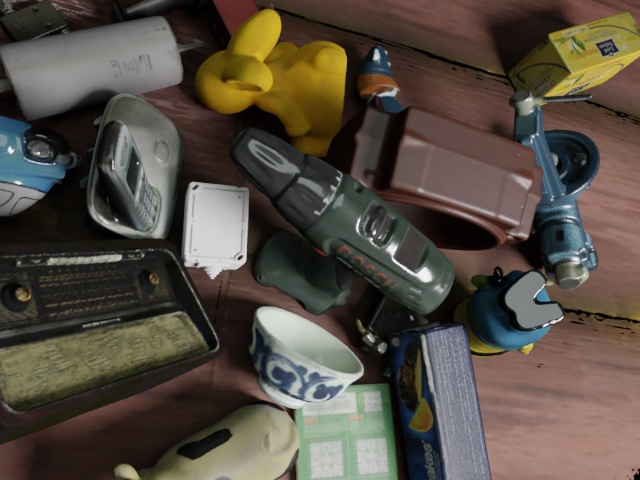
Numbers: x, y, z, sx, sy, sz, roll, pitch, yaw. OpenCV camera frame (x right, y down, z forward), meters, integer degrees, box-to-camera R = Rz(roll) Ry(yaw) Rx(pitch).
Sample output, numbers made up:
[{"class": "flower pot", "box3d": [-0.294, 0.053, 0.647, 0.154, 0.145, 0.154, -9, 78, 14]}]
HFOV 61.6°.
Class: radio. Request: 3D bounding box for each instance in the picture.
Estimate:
[{"class": "radio", "box3d": [-0.191, 0.069, 0.437, 0.073, 0.229, 0.131, -31, 78, 21]}]

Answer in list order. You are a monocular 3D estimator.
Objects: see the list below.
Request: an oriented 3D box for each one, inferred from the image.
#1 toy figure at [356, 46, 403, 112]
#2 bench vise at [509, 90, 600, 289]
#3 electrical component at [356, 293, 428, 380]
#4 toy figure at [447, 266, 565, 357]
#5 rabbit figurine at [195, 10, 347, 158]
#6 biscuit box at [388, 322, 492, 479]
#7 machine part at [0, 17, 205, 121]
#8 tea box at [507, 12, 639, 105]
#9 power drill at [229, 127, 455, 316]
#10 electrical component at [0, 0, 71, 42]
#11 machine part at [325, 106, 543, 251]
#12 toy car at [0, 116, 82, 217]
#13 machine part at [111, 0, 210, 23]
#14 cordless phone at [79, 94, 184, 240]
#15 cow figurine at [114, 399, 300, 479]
[{"class": "toy figure", "box3d": [0.078, -0.169, 0.674, 0.058, 0.064, 0.154, -12, 77, -4]}, {"class": "bench vise", "box3d": [0.267, -0.066, 0.638, 0.240, 0.129, 0.223, 51, 48, -41]}, {"class": "electrical component", "box3d": [0.080, 0.093, 0.600, 0.078, 0.045, 0.102, 40, 66, 0]}, {"class": "toy figure", "box3d": [0.186, 0.078, 0.565, 0.089, 0.180, 0.082, -1, 75, 4]}, {"class": "rabbit figurine", "box3d": [-0.058, -0.169, 0.599, 0.173, 0.162, 0.122, 6, 83, 3]}, {"class": "biscuit box", "box3d": [0.124, 0.189, 0.552, 0.063, 0.059, 0.202, -5, 85, -31]}, {"class": "machine part", "box3d": [-0.239, -0.184, 0.572, 0.243, 0.079, 0.079, -21, 80, -22]}, {"class": "tea box", "box3d": [0.372, -0.258, 0.775, 0.170, 0.098, 0.068, -23, 80, -21]}, {"class": "power drill", "box3d": [-0.001, -0.002, 0.520, 0.232, 0.207, 0.086, 31, 60, -8]}, {"class": "electrical component", "box3d": [-0.313, -0.237, 0.596, 0.063, 0.021, 0.094, -39, 87, -24]}, {"class": "machine part", "box3d": [0.106, -0.053, 0.567, 0.201, 0.201, 0.087, 17, 79, -12]}, {"class": "toy car", "box3d": [-0.320, -0.072, 0.508, 0.161, 0.109, 0.103, 16, 92, -24]}, {"class": "machine part", "box3d": [-0.176, -0.279, 0.630, 0.139, 0.084, 0.039, -25, 105, -11]}, {"class": "cordless phone", "box3d": [-0.180, -0.084, 0.501, 0.089, 0.184, 0.146, 8, 71, -10]}, {"class": "cow figurine", "box3d": [-0.106, 0.206, 0.462, 0.195, 0.127, 0.085, -22, 77, -25]}]
